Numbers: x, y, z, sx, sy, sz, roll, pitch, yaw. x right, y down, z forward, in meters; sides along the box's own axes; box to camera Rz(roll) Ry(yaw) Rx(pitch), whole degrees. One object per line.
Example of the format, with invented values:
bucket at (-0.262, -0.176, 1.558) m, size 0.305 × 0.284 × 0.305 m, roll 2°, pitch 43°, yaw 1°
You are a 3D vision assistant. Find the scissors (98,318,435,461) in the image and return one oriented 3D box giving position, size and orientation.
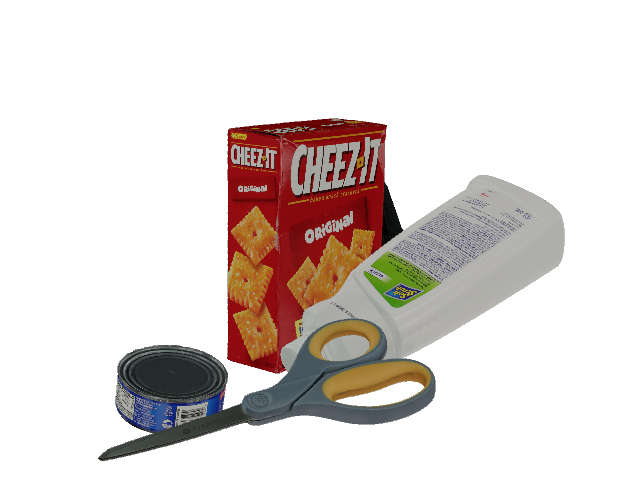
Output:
scissors at (-0.032, 0.087, 0.642) m, size 0.201 × 0.016 × 0.096 m, roll -5°, pitch 34°, yaw -9°

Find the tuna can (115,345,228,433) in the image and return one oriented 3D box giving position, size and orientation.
tuna can at (-0.117, 0.116, 0.833) m, size 0.086 × 0.034 × 0.086 m, roll 8°, pitch 22°, yaw -3°

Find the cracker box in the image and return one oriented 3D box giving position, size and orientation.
cracker box at (-0.010, -0.001, 0.994) m, size 0.072 × 0.214 × 0.163 m, roll 11°, pitch 15°, yaw 36°

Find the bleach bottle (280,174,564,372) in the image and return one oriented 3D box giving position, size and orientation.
bleach bottle at (0.071, 0.034, 0.816) m, size 0.250 × 0.068 × 0.103 m, roll -28°, pitch 38°, yaw -30°

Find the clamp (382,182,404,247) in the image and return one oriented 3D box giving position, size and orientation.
clamp at (0.067, 0.012, 1.208) m, size 0.164 × 0.036 × 0.210 m, roll -17°, pitch 51°, yaw -36°
